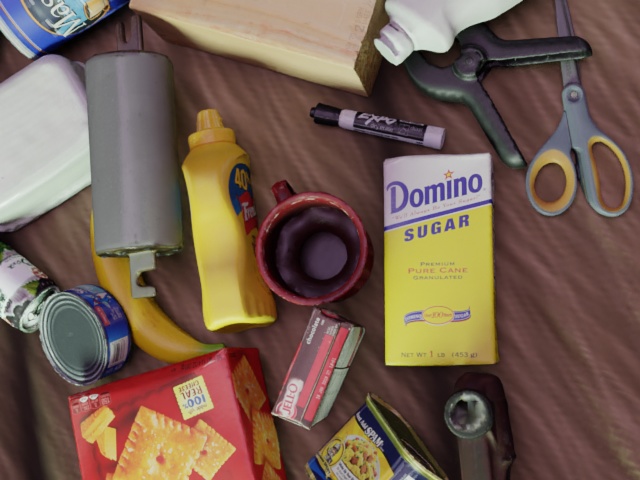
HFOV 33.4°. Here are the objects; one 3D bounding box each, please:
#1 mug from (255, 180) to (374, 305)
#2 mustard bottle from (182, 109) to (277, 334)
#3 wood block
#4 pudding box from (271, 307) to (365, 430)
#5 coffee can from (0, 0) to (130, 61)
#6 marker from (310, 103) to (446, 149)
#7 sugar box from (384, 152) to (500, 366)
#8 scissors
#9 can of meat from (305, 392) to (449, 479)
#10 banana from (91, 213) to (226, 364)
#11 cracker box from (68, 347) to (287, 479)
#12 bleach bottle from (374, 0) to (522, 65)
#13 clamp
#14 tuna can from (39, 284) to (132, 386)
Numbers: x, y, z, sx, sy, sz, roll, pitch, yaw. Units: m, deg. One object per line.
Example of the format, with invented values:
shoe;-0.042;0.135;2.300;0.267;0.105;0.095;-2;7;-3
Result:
mug;-0.006;0.001;0.902;0.093;0.081;0.117;-34;78;6
mustard bottle;-0.081;-0.019;0.913;0.058;0.096;0.191;-12;80;11
wood block;-0.045;-0.203;0.931;0.206;0.090;0.090;18;86;14
pudding box;0.000;0.103;0.872;0.039;0.113;0.090;23;88;10
coffee can;-0.228;-0.243;0.968;0.140;0.102;0.103;-31;78;7
marker;0.049;-0.101;0.935;0.121;0.020;0.020;13;86;14
sugar box;0.101;0.017;0.896;0.093;0.048;0.176;-3;84;12
scissors;0.199;-0.108;0.905;0.096;0.016;0.202;-22;79;8
can of meat;0.044;0.188;0.863;0.084;0.057;0.102;-47;35;6
banana;-0.161;0.040;0.955;0.069;0.037;0.198;-35;78;-3
cracker box;-0.112;0.212;0.888;0.164;0.072;0.214;-18;77;21
bleach bottle;0.150;-0.234;0.884;0.251;0.068;0.103;-43;72;-5
clamp;0.131;-0.136;0.909;0.172;0.039;0.120;21;84;22
tuna can;-0.207;0.083;0.941;0.086;0.033;0.086;11;109;34
